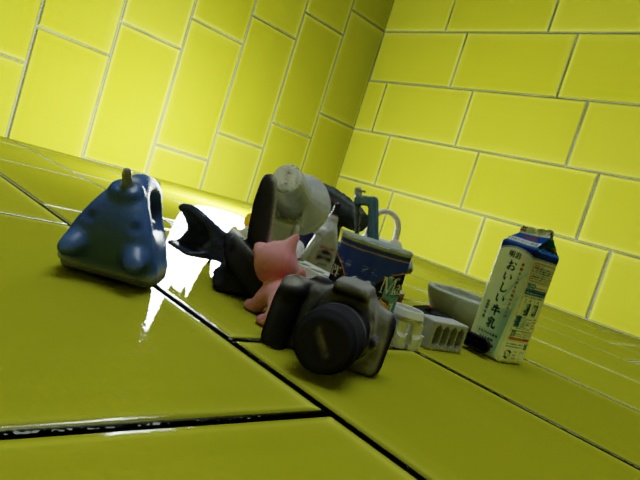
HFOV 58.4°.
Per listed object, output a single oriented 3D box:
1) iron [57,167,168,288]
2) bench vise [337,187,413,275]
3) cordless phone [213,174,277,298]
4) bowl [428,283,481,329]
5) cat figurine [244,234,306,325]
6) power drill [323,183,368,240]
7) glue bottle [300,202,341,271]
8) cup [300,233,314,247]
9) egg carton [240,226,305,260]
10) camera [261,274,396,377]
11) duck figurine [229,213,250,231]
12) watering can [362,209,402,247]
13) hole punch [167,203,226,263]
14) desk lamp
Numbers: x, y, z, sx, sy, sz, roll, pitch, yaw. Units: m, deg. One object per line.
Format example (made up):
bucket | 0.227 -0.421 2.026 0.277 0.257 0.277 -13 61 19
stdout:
iron | -0.246 -0.026 0.765 0.119 0.141 0.258 17 4 -6
bench vise | 0.108 0.004 1.271 0.207 0.220 0.121 17 4 -10
cordless phone | -0.096 -0.010 0.874 0.094 0.185 0.147 16 5 -18
bowl | 0.292 0.147 1.177 0.167 0.075 0.167 18 4 -1
cat figurine | -0.052 0.048 0.763 0.067 0.118 0.127 15 5 -28
power drill | 0.009 -0.033 1.416 0.228 0.208 0.076 21 6 40
glue bottle | 0.011 0.004 1.194 0.078 0.173 0.037 15 5 -31
cup | -0.026 0.021 1.352 0.092 0.095 0.117 14 6 -39
egg carton | -0.108 0.016 1.255 0.150 0.069 0.107 18 4 8
camera | 0.006 0.087 0.622 0.143 0.101 0.137 19 4 13
duck figurine | -0.176 -0.027 1.410 0.077 0.086 0.105 21 6 42
watering can | 0.152 0.019 1.438 0.101 0.194 0.172 14 6 -42
hole punch | -0.214 -0.013 1.061 0.101 0.091 0.108 14 6 -41
desk lamp | -0.066 -0.032 1.080 0.117 0.213 0.204 18 4 12
